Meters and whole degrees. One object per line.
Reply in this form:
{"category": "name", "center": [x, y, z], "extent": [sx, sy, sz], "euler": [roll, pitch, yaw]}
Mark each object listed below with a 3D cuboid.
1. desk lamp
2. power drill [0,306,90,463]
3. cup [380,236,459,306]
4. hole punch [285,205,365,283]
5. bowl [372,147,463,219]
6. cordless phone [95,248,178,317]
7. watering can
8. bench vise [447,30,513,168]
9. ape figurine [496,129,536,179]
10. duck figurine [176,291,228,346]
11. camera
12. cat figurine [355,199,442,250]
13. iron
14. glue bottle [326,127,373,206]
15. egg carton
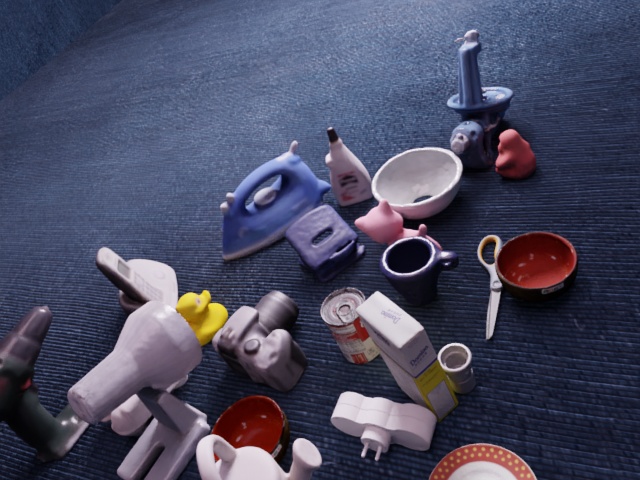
{"category": "desk lamp", "center": [-0.244, 0.223, 0.818], "extent": [0.117, 0.214, 0.203], "euler": [8, 50, 35]}
{"category": "power drill", "center": [-0.460, 0.249, 0.910], "extent": [0.075, 0.209, 0.230], "euler": [8, 50, 35]}
{"category": "cup", "center": [0.160, 0.054, 0.880], "extent": [0.117, 0.095, 0.092], "euler": [-7, 43, 22]}
{"category": "hole punch", "center": [0.009, 0.004, 1.020], "extent": [0.109, 0.091, 0.100], "euler": [-37, 40, -13]}
{"category": "bowl", "center": [0.182, -0.091, 1.044], "extent": [0.167, 0.075, 0.167], "euler": [-15, 40, 13]}
{"category": "cordless phone", "center": [-0.348, 0.062, 1.075], "extent": [0.094, 0.185, 0.147], "euler": [-26, 39, 1]}
{"category": "watering can", "center": [-0.082, 0.291, 0.670], "extent": [0.173, 0.194, 0.100], "euler": [-40, 41, -17]}
{"category": "bench vise", "center": [0.291, -0.255, 1.050], "extent": [0.121, 0.220, 0.207], "euler": [-8, 42, 21]}
{"category": "ape figurine", "center": [0.342, -0.157, 1.016], "extent": [0.078, 0.092, 0.076], "euler": [-33, 40, -8]}
{"category": "duck figurine", "center": [-0.222, 0.134, 1.006], "extent": [0.105, 0.086, 0.077], "euler": [-42, 42, -18]}
{"category": "camera", "center": [-0.085, 0.146, 0.906], "extent": [0.142, 0.101, 0.137], "euler": [13, 53, 38]}
{"category": "cat figurine", "center": [0.128, -0.014, 0.955], "extent": [0.127, 0.118, 0.067], "euler": [13, 53, 38]}
{"category": "iron", "center": [-0.113, -0.079, 1.138], "extent": [0.258, 0.142, 0.118], "euler": [-37, 40, -13]}
{"category": "glue bottle", "center": [0.045, -0.144, 1.098], "extent": [0.078, 0.173, 0.037], "euler": [-18, 40, 10]}
{"category": "egg carton", "center": [-0.290, 0.243, 0.935], "extent": [0.107, 0.070, 0.150], "euler": [13, 53, 38]}
